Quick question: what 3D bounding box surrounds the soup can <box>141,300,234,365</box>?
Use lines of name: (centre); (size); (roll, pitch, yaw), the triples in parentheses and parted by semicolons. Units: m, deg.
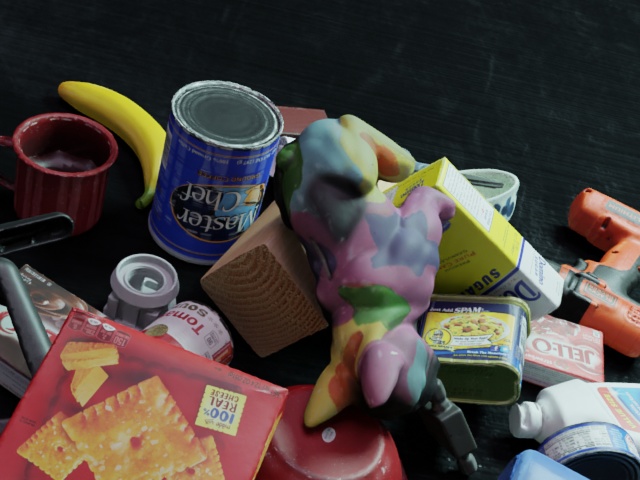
soup can: (-0.124, 0.100, 0.849); (0.068, 0.069, 0.102); (33, 41, 17)

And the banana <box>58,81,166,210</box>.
banana: (-0.197, -0.109, 1.090); (0.069, 0.037, 0.198); (-13, 48, -35)

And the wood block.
wood block: (-0.007, 0.001, 0.970); (0.091, 0.090, 0.205); (52, 40, -11)

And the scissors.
scissors: (0.090, -0.065, 1.106); (0.096, 0.016, 0.202); (-23, 27, -23)

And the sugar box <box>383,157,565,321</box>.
sugar box: (0.132, 0.012, 0.969); (0.176, 0.094, 0.048); (44, 43, -20)

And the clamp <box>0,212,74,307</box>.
clamp: (-0.291, 0.008, 0.882); (0.172, 0.039, 0.120); (8, 28, 16)

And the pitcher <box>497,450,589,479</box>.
pitcher: (0.227, 0.246, 0.749); (0.243, 0.145, 0.149); (31, 9, 10)

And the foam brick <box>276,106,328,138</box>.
foam brick: (-0.030, -0.107, 1.140); (0.078, 0.053, 0.051); (1, 42, -20)

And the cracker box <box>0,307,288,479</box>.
cracker box: (-0.135, 0.169, 0.701); (0.164, 0.072, 0.213); (22, 62, 5)

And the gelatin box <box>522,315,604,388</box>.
gelatin box: (0.222, 0.107, 1.004); (0.089, 0.030, 0.073); (18, 39, 0)

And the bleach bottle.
bleach bottle: (0.289, 0.173, 0.930); (0.250, 0.068, 0.102); (6, 41, -11)

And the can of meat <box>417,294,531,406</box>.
can of meat: (0.132, 0.097, 0.943); (0.102, 0.057, 0.084); (1, 39, 16)

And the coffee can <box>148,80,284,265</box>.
coffee can: (-0.099, -0.061, 0.990); (0.102, 0.140, 0.103); (11, 39, -9)

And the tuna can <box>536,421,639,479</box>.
tuna can: (0.217, 0.186, 0.865); (0.086, 0.086, 0.034); (9, 38, -12)

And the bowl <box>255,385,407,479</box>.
bowl: (-0.001, 0.166, 0.829); (0.162, 0.055, 0.162); (11, 40, -9)

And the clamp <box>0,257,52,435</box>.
clamp: (-0.208, 0.134, 0.774); (0.210, 0.036, 0.164); (38, 71, 0)

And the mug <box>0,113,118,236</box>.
mug: (-0.248, -0.060, 0.977); (0.117, 0.082, 0.093); (14, 39, -6)

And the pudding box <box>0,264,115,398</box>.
pudding box: (-0.224, 0.081, 0.855); (0.113, 0.039, 0.089); (29, 41, 14)

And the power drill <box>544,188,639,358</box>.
power drill: (0.272, 0.022, 1.104); (0.184, 0.057, 0.187); (30, 43, 9)
